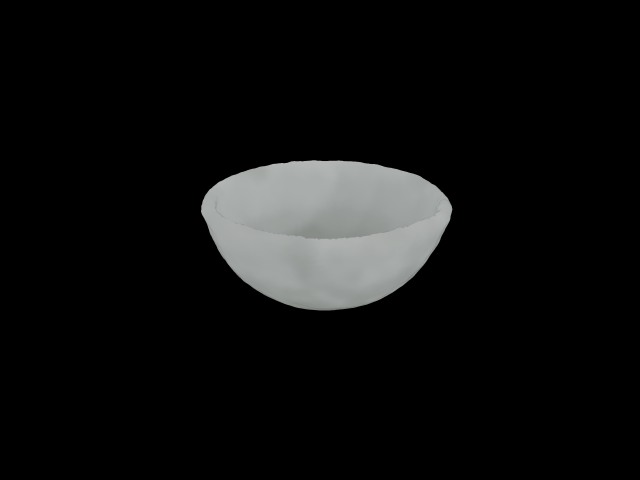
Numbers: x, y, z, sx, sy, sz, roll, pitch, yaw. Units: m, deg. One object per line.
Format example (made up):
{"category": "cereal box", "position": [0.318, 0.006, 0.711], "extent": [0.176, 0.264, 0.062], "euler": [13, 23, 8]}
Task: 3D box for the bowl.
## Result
{"category": "bowl", "position": [0.004, 0.001, 0.400], "extent": [0.167, 0.075, 0.167], "euler": [0, 24, 0]}
